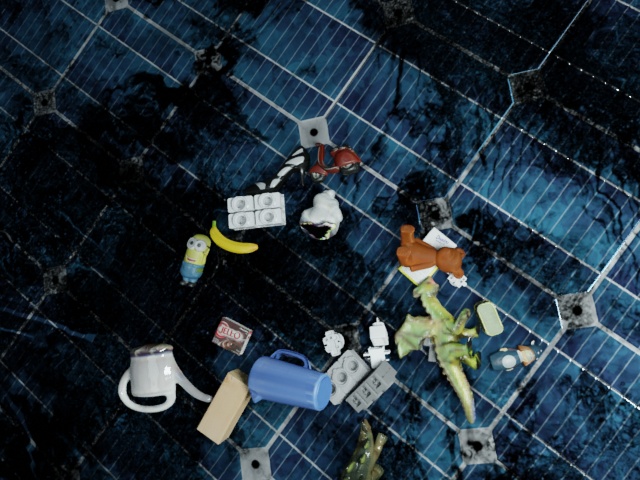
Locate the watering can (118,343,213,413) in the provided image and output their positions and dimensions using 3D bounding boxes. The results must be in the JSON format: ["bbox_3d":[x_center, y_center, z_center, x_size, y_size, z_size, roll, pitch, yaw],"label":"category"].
[{"bbox_3d":[-0.523,0.458,1.730,0.347,0.103,0.226,-8,81,12],"label":"watering can"}]

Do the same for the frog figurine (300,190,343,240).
[{"bbox_3d":[0.005,-0.085,1.698,0.137,0.120,0.163,-9,46,20],"label":"frog figurine"}]

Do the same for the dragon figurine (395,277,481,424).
[{"bbox_3d":[0.342,0.314,1.523,0.242,0.121,0.414,-1,79,29],"label":"dragon figurine"}]
